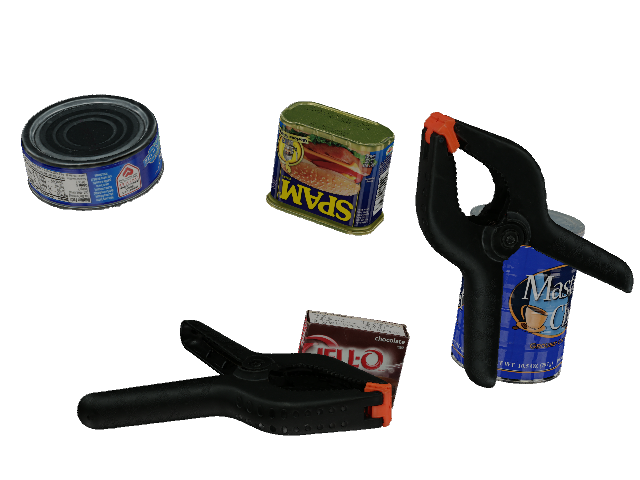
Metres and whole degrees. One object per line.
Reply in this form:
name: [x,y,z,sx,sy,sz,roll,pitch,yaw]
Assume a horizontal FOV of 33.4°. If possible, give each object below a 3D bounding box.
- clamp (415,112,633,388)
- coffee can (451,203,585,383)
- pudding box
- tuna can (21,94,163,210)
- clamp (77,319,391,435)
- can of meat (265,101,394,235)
clamp: [0.102,0.005,0.640,0.120,0.171,0.039,-44,18,-6]
coffee can: [0.179,0.046,0.977,0.103,0.140,0.103,5,16,-2]
pudding box: [0.032,0.128,1.152,0.113,0.090,0.039,8,23,-8]
tuna can: [-0.142,-0.057,0.668,0.086,0.034,0.086,-1,38,0]
clamp: [-0.048,0.101,0.778,0.210,0.036,0.164,3,19,13]
can of meat: [0.009,-0.063,0.908,0.102,0.084,0.057,20,32,19]
